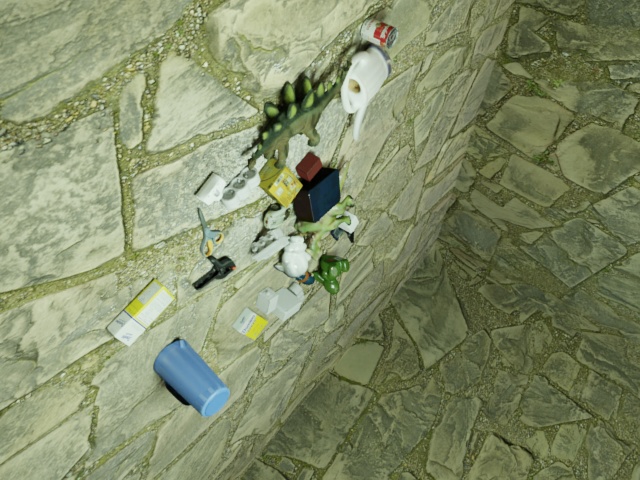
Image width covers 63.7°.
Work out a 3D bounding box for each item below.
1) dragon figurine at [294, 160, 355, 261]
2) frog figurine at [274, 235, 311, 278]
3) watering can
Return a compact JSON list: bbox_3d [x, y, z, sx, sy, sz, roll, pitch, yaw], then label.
[{"bbox_3d":[0.006,-0.100,1.984,0.246,0.123,0.401,-27,134,-38],"label":"dragon figurine"},{"bbox_3d":[-0.088,0.061,1.957,0.137,0.125,0.157,4,130,-44],"label":"frog figurine"},{"bbox_3d":[0.148,-0.505,1.725,0.227,0.105,0.341,-52,156,-17],"label":"watering can"}]
